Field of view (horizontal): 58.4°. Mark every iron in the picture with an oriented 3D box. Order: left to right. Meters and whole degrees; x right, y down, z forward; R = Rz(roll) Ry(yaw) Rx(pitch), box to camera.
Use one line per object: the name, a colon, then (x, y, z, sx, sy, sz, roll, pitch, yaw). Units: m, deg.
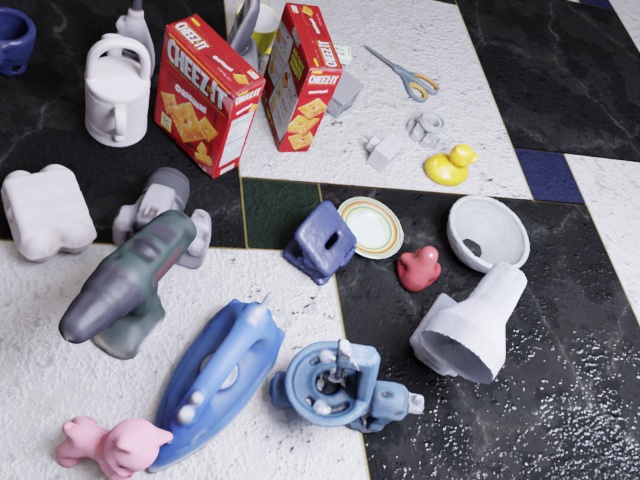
iron: (-0.137, 0.180, 0.756, 0.118, 0.141, 0.259, 33, 53, 1)

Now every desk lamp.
desk lamp: (0.224, 0.133, 0.885, 0.118, 0.213, 0.203, 38, 53, 5)

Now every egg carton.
egg carton: (-0.398, -0.041, 0.837, 0.107, 0.069, 0.150, -18, 67, -30)

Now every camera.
camera: (-0.231, -0.045, 0.887, 0.143, 0.100, 0.137, 17, 55, -11)

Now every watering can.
watering can: (-0.329, -0.255, 0.922, 0.101, 0.194, 0.172, -26, 71, -32)

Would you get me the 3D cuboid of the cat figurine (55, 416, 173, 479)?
cat figurine: (-0.248, 0.244, 0.686, 0.128, 0.117, 0.067, 21, 54, -8)

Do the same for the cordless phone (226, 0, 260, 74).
cordless phone: (-0.148, -0.349, 1.059, 0.094, 0.185, 0.147, 2, 59, -20)

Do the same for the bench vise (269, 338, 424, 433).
bench vise: (0.052, 0.185, 0.779, 0.208, 0.219, 0.121, 0, 59, -21)

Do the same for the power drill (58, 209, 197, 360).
power drill: (-0.245, 0.073, 0.739, 0.075, 0.208, 0.230, 31, 53, -1)

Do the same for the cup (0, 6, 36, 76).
cup: (-0.517, -0.310, 0.943, 0.092, 0.095, 0.117, 7, 57, -17)

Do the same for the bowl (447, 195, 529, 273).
bowl: (0.306, 0.001, 1.087, 0.168, 0.074, 0.167, 10, 56, -15)

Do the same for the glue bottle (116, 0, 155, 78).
glue bottle: (-0.325, -0.356, 1.001, 0.078, 0.173, 0.037, 17, 55, -11)

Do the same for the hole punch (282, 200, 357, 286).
hole punch: (0.009, 0.003, 0.957, 0.101, 0.091, 0.109, 37, 53, 4)

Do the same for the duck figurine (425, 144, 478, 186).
duck figurine: (0.273, -0.162, 1.170, 0.105, 0.086, 0.077, 0, 59, -22)

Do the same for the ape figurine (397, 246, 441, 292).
ape figurine: (0.178, 0.043, 0.999, 0.078, 0.092, 0.076, 34, 53, 2)
